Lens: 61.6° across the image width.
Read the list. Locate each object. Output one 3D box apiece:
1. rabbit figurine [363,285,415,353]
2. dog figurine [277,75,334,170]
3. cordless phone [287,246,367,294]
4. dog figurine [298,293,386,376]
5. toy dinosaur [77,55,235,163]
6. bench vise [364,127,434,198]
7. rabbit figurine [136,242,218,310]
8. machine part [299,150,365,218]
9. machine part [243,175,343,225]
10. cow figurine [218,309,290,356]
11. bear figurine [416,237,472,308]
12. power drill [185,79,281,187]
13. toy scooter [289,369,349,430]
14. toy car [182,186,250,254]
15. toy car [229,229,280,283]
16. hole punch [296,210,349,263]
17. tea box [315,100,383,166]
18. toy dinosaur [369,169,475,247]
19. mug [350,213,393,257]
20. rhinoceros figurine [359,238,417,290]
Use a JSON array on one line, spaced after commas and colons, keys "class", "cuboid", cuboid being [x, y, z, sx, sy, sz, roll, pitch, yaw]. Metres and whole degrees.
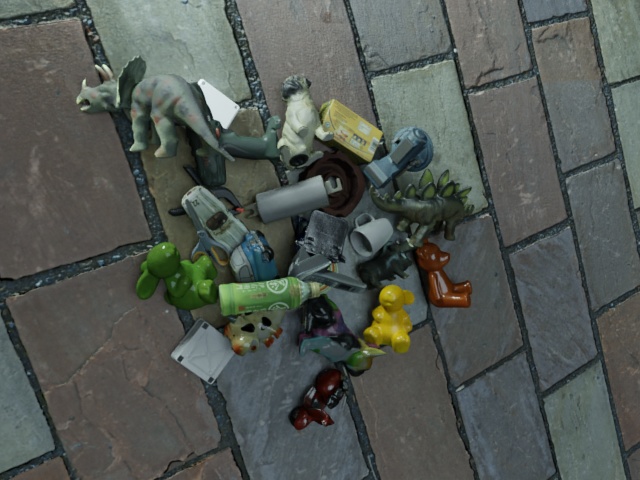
[{"class": "rabbit figurine", "cuboid": [0.197, 0.188, 1.420, 0.162, 0.122, 0.173, -47, 141, -48]}, {"class": "dog figurine", "cuboid": [-0.063, -0.291, 1.335, 0.121, 0.172, 0.191, 12, 48, -44]}, {"class": "cordless phone", "cuboid": [0.013, 0.098, 1.296, 0.184, 0.146, 0.089, 20, 62, -9]}, {"class": "dog figurine", "cuboid": [0.058, 0.239, 1.345, 0.219, 0.108, 0.191, 11, 88, -9]}, {"class": "toy dinosaur", "cuboid": [-0.312, -0.270, 1.086, 0.131, 0.405, 0.192, -32, 127, -50]}, {"class": "bench vise", "cuboid": [0.230, -0.216, 1.439, 0.129, 0.223, 0.240, 42, 39, 17]}, {"class": "rabbit figurine", "cuboid": [-0.321, 0.067, 1.168, 0.170, 0.159, 0.121, 61, 19, -44]}, {"class": "machine part", "cuboid": [0.031, -0.142, 1.392, 0.179, 0.056, 0.179, 0, 90, -28]}, {"class": "machine part", "cuboid": [-0.064, -0.096, 1.293, 0.243, 0.079, 0.079, -16, 98, 2]}, {"class": "cow figurine", "cuboid": [-0.150, 0.188, 1.249, 0.127, 0.085, 0.195, 33, 39, -6]}, {"class": "bear figurine", "cuboid": [0.348, 0.088, 1.515, 0.120, 0.132, 0.195, -45, 124, -64]}, {"class": "power drill", "cuboid": [-0.191, -0.237, 1.194, 0.207, 0.086, 0.231, -7, 105, -24]}, {"class": "toy scooter", "cuboid": [0.012, 0.404, 1.338, 0.184, 0.135, 0.075, -46, 108, -21]}, {"class": "toy car", "cuboid": [-0.232, -0.042, 1.230, 0.073, 0.056, 0.201, -40, 125, 1]}, {"class": "toy car", "cuboid": [-0.157, 0.059, 1.248, 0.103, 0.109, 0.161, -24, 140, -13]}, {"class": "hole punch", "cuboid": [-0.003, -0.004, 1.347, 0.142, 0.092, 0.115, 22, 73, -25]}, {"class": "tea box", "cuboid": [0.069, -0.277, 1.403, 0.169, 0.068, 0.098, 30, 77, -23]}, {"class": "toy dinosaur", "cuboid": [0.283, -0.089, 1.431, 0.471, 0.105, 0.198, -7, 127, -41]}, {"class": "mug", "cuboid": [0.138, -0.023, 1.440, 0.107, 0.081, 0.109, -32, 93, -33]}, {"class": "rhinoceros figurine", "cuboid": [0.187, 0.062, 1.468, 0.190, 0.073, 0.112, -29, 92, -22]}]
